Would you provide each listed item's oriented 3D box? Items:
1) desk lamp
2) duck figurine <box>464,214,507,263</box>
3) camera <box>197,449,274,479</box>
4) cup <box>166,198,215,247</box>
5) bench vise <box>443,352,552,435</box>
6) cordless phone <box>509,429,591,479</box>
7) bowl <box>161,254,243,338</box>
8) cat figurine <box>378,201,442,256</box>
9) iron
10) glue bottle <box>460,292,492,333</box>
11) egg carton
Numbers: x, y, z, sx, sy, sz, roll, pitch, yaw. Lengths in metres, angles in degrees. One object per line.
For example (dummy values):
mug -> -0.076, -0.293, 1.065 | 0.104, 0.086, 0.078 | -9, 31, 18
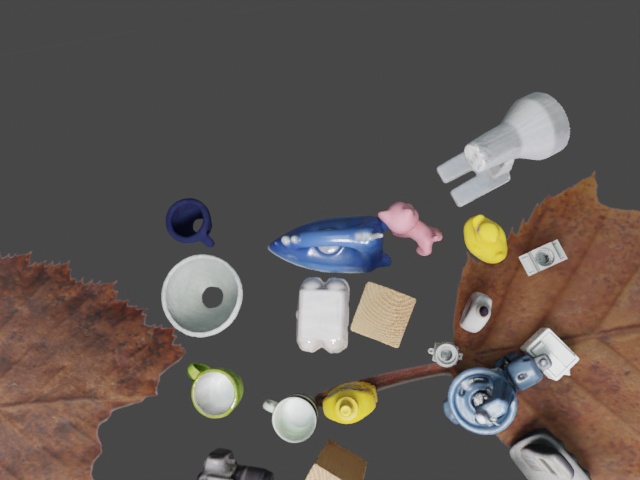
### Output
desk lamp -> 0.338, -0.165, 1.074 | 0.203, 0.213, 0.118 | -30, 79, 2
duck figurine -> 0.327, -0.005, 1.118 | 0.077, 0.086, 0.104 | -31, 80, 2
camera -> -0.164, 0.488, 1.099 | 0.136, 0.101, 0.143 | 5, 83, 8
cup -> -0.250, -0.025, 1.185 | 0.117, 0.095, 0.092 | 44, 89, 11
bench vise -> 0.312, 0.259, 1.014 | 0.121, 0.220, 0.207 | 40, 88, 11
cordless phone -> 0.418, 0.411, 0.998 | 0.094, 0.185, 0.147 | -44, 79, -1
bowl -> -0.232, 0.115, 1.173 | 0.167, 0.075, 0.167 | -1, 82, 7
cat figurine -> 0.179, -0.030, 1.123 | 0.127, 0.118, 0.067 | 34, 87, 10
iron -> 0.010, 0.004, 1.126 | 0.258, 0.141, 0.119 | -3, 82, 6
glue bottle -> 0.293, 0.132, 1.058 | 0.037, 0.173, 0.078 | 19, 85, 10
egg carton -> 0.006, 0.149, 1.142 | 0.107, 0.069, 0.150 | 0, 82, 7
